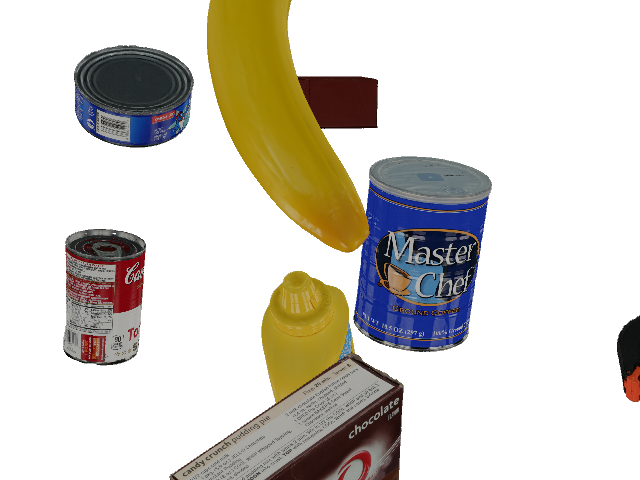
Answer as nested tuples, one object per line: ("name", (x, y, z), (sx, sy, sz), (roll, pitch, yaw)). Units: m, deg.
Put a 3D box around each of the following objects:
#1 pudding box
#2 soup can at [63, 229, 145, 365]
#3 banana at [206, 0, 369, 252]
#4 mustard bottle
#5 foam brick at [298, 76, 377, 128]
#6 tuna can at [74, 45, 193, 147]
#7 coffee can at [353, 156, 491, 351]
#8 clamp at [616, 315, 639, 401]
("pudding box", (-0.012, 0.116, 0.486), (0.039, 0.090, 0.113), (30, 47, 34))
("soup can", (-0.189, 0.049, 0.928), (0.068, 0.102, 0.068), (6, 20, -2))
("banana", (-0.017, -0.083, 0.487), (0.069, 0.198, 0.037), (-1, -31, -2))
("mustard bottle", (-0.005, 0.086, 0.742), (0.058, 0.096, 0.191), (7, -38, 13))
("foam brick", (0.015, -0.143, 1.104), (0.078, 0.051, 0.053), (-3, 13, -19))
("tuna can", (-0.137, -0.106, 0.784), (0.086, 0.034, 0.086), (6, 42, -6))
("coffee can", (0.086, 0.010, 0.916), (0.103, 0.140, 0.103), (5, 22, -2))
("clamp", (0.314, 0.075, 0.962), (0.171, 0.039, 0.120), (-33, 37, -25))
